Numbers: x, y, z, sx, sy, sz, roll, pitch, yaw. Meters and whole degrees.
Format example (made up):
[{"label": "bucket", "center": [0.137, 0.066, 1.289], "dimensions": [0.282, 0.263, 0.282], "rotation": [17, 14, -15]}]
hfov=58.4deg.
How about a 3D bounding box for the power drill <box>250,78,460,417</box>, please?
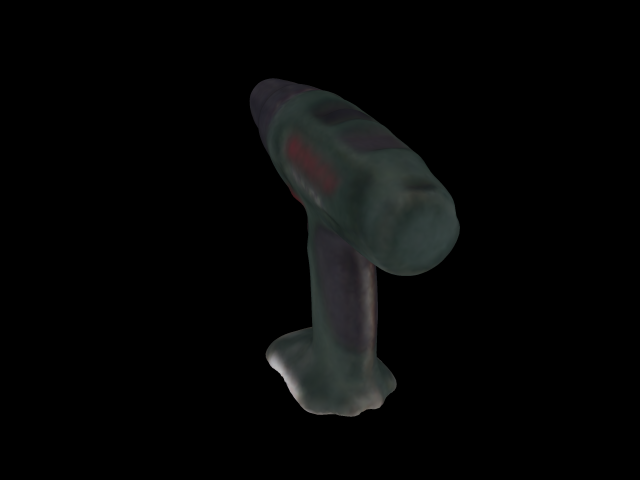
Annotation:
[{"label": "power drill", "center": [0.004, 0.001, 0.400], "dimensions": [0.076, 0.208, 0.228], "rotation": [-10, 23, -25]}]
